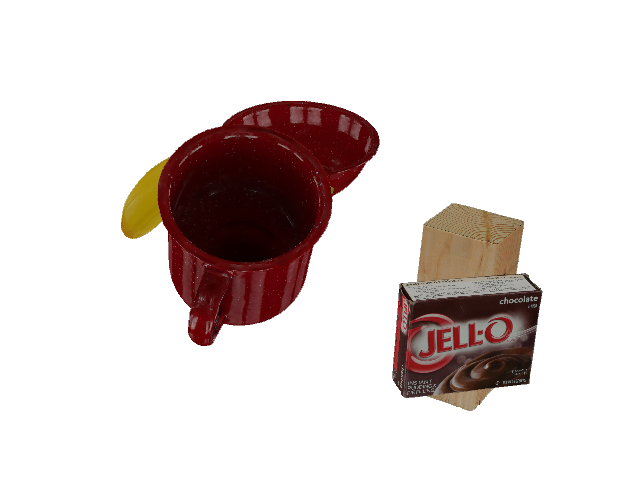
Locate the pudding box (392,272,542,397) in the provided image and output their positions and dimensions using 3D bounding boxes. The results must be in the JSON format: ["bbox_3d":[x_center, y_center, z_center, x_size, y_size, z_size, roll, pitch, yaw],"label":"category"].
[{"bbox_3d":[0.117,0.076,0.864,0.113,0.090,0.039,-6,28,-14],"label":"pudding box"}]

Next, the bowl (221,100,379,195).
[{"bbox_3d":[-0.023,-0.083,1.084,0.162,0.055,0.162,2,33,-2],"label":"bowl"}]

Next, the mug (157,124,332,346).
[{"bbox_3d":[-0.047,0.006,0.592,0.093,0.117,0.081,15,-31,2],"label":"mug"}]

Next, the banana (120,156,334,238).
[{"bbox_3d":[-0.090,-0.042,0.833,0.198,0.069,0.037,-9,28,29],"label":"banana"}]

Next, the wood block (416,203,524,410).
[{"bbox_3d":[0.163,0.075,1.217,0.090,0.206,0.090,16,25,26],"label":"wood block"}]
